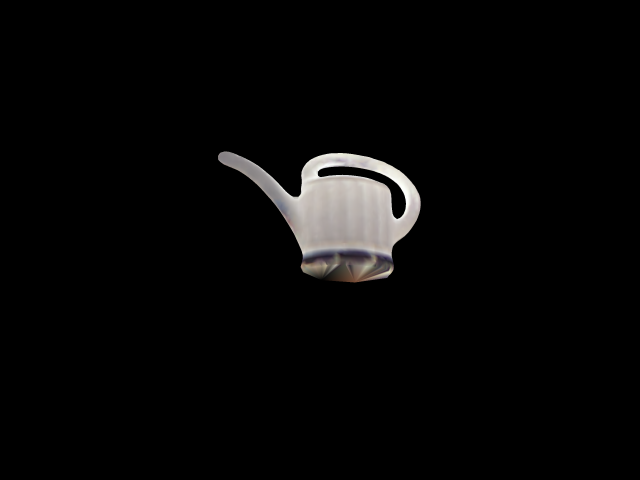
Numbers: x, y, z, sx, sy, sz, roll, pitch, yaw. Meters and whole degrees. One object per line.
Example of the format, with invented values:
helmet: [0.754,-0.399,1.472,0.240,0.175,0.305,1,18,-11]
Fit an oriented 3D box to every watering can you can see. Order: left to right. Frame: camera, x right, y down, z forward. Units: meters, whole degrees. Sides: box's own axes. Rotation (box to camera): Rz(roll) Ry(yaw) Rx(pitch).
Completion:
watering can: [0.003,-0.043,0.850,0.348,0.228,0.102,4,-20,-11]
